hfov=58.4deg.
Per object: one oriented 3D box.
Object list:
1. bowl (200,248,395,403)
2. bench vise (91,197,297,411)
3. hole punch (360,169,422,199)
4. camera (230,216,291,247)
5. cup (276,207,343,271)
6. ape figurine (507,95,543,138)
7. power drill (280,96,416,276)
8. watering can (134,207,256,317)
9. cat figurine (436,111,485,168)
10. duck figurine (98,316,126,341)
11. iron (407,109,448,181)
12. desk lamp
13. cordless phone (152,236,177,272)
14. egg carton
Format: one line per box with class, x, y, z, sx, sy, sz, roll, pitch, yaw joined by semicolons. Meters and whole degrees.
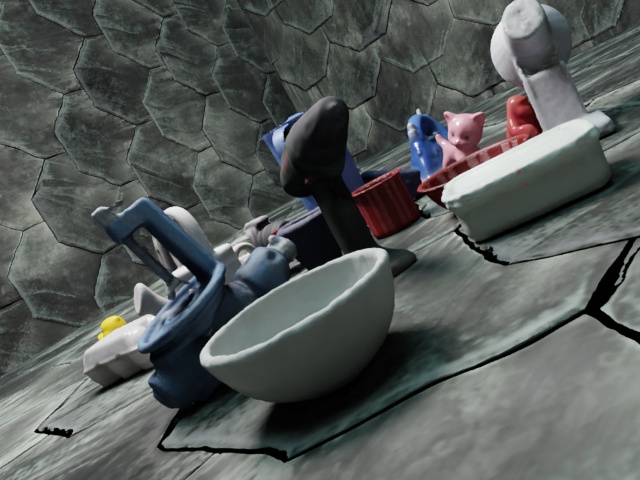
bowl;-0.005;0.077;0.455;0.167;0.075;0.167;-28;8;5
bench vise;-0.130;0.039;0.614;0.121;0.220;0.208;-22;11;42
hole punch;0.137;-0.108;1.092;0.101;0.091;0.108;-31;8;-13
camera;-0.127;-0.002;1.321;0.136;0.101;0.143;-20;12;48
cup;0.008;0.003;0.821;0.117;0.095;0.092;-25;9;29
ape figurine;0.331;-0.191;0.927;0.078;0.092;0.076;-33;9;-29
power drill;0.025;-0.050;0.675;0.076;0.208;0.229;-31;8;-17
watering can;-0.157;0.048;0.749;0.100;0.194;0.173;-23;10;35
cat figurine;0.258;-0.185;1.054;0.067;0.118;0.127;-32;8;-21
duck figurine;-0.363;0.178;1.051;0.104;0.086;0.078;-25;9;25
iron;0.226;-0.207;1.225;0.118;0.141;0.259;-26;8;23
desk lamp;0.327;-0.245;0.832;0.117;0.213;0.203;-26;8;23
cordless phone;-0.236;0.063;0.973;0.094;0.185;0.147;-33;9;-25
egg carton;-0.303;0.175;0.921;0.150;0.069;0.107;-26;8;24
